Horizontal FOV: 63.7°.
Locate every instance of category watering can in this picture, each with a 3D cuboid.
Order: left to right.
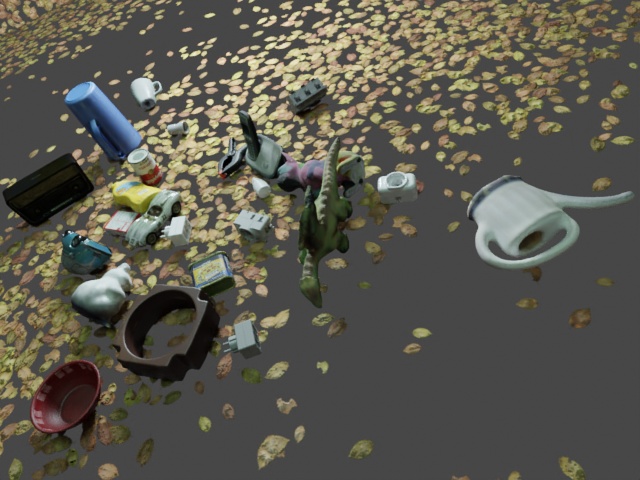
[{"bbox_3d":[0.479,-0.062,1.129,0.349,0.101,0.229,-29,49,-8],"label":"watering can"}]

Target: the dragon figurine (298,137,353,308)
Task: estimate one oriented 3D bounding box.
[{"bbox_3d":[0.003,-0.058,1.147,0.122,0.241,0.412,3,84,7],"label":"dragon figurine"}]

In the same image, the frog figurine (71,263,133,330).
[{"bbox_3d":[-0.529,0.122,1.275,0.137,0.121,0.162,4,62,45],"label":"frog figurine"}]
